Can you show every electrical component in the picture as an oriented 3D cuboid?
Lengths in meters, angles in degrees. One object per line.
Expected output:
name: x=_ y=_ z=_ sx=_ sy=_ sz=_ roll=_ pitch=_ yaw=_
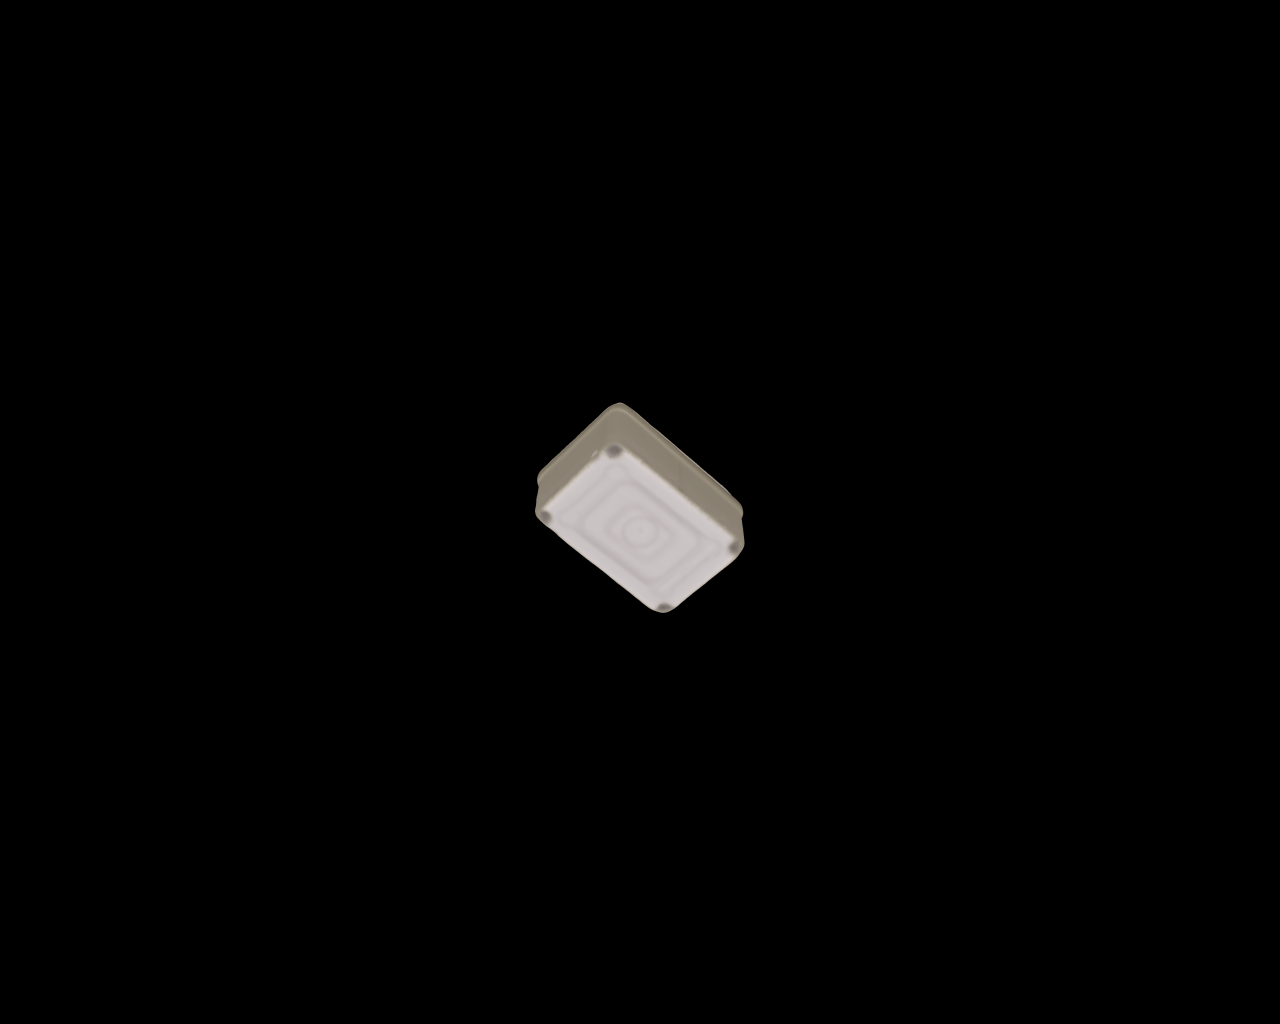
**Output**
electrical component: x=0.001 y=-0.003 z=0.650 sx=0.113 sy=0.078 sz=0.057 roll=39 pitch=24 yaw=-22
